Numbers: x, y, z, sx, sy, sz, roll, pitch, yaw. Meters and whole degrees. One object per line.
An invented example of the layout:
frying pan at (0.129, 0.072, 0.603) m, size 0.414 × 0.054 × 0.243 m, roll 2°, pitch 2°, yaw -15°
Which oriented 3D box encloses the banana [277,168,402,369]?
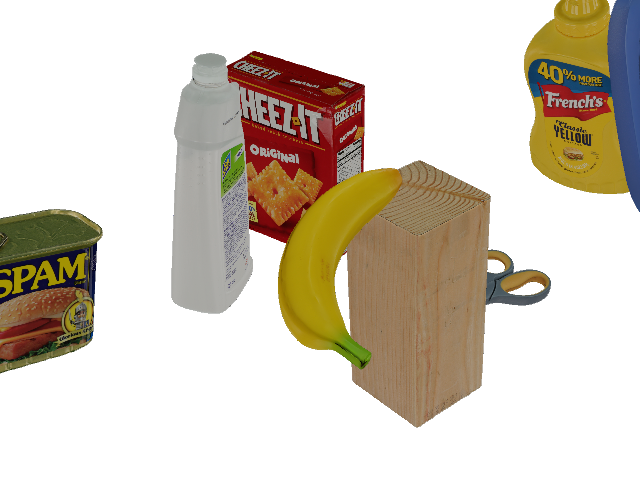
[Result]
banana at (0.010, 0.010, 0.721) m, size 0.069 × 0.037 × 0.197 m, roll 19°, pitch 43°, yaw -5°

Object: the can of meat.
can of meat at (-0.196, 0.033, 0.699) m, size 0.101 × 0.084 × 0.058 m, roll -14°, pitch 30°, yaw -41°

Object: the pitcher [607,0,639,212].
pitcher at (0.239, -0.057, 0.593) m, size 0.149 × 0.243 × 0.145 m, roll -6°, pitch 22°, yaw 14°

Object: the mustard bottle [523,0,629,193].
mustard bottle at (0.212, -0.125, 0.855) m, size 0.096 × 0.191 × 0.058 m, roll 22°, pitch 57°, yaw 32°

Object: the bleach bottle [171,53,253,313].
bleach bottle at (-0.101, -0.057, 1.001) m, size 0.068 × 0.251 × 0.102 m, roll 12°, pitch 35°, yaw 10°

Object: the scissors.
scissors at (0.160, 0.051, 1.151) m, size 0.201 × 0.016 × 0.096 m, roll -9°, pitch 40°, yaw -29°

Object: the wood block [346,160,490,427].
wood block at (0.086, 0.048, 0.942) m, size 0.090 × 0.206 × 0.091 m, roll -26°, pitch 40°, yaw -31°

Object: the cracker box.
cracker box at (-0.033, -0.098, 1.268) m, size 0.164 × 0.214 × 0.072 m, roll 22°, pitch 41°, yaw 29°
